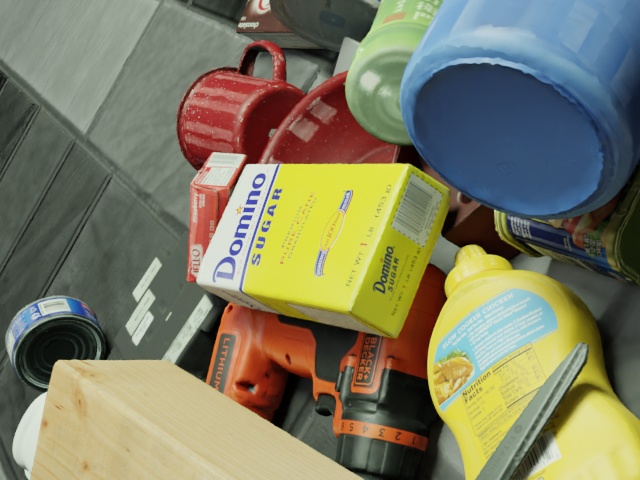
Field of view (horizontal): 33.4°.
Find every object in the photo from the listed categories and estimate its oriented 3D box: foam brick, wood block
[{"bbox_3d":[0.100,-0.033,0.641,0.053,0.051,0.078,-41,39,28],"label":"foam brick"},{"bbox_3d":[-0.072,0.146,0.612,0.206,0.090,0.090,22,101,44],"label":"wood block"}]

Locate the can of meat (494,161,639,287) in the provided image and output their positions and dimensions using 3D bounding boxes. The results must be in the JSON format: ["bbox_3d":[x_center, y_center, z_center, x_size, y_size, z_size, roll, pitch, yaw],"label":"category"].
[{"bbox_3d":[0.154,-0.032,0.566,0.084,0.057,0.102,22,85,54],"label":"can of meat"}]

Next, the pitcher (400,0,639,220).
[{"bbox_3d":[0.145,-0.124,0.517,0.149,0.145,0.242,-13,36,49],"label":"pitcher"}]

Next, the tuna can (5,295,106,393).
[{"bbox_3d":[-0.239,0.095,0.967,0.086,0.086,0.034,-55,37,10],"label":"tuna can"}]

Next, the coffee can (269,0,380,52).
[{"bbox_3d":[0.030,-0.228,0.821,0.103,0.102,0.140,-1,66,53],"label":"coffee can"}]

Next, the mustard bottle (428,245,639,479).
[{"bbox_3d":[0.104,0.073,0.555,0.096,0.058,0.191,-42,39,24],"label":"mustard bottle"}]

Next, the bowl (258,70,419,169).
[{"bbox_3d":[0.017,-0.037,0.749,0.162,0.055,0.162,-32,45,37],"label":"bowl"}]

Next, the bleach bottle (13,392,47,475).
[{"bbox_3d":[-0.141,0.186,0.747,0.068,0.102,0.251,-64,28,0],"label":"bleach bottle"}]

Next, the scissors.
[{"bbox_3d":[0.069,0.141,0.475,0.202,0.016,0.096,-46,34,9],"label":"scissors"}]

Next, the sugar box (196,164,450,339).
[{"bbox_3d":[-0.005,0.001,0.657,0.177,0.048,0.093,6,69,53],"label":"sugar box"}]

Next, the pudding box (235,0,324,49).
[{"bbox_3d":[-0.016,-0.213,0.929,0.114,0.039,0.090,13,78,55],"label":"pudding box"}]

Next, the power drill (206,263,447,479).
[{"bbox_3d":[-0.002,0.104,0.678,0.188,0.057,0.184,-3,68,50],"label":"power drill"}]

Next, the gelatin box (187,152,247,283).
[{"bbox_3d":[-0.075,-0.017,0.771,0.089,0.030,0.073,-76,-9,-69],"label":"gelatin box"}]

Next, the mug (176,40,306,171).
[{"bbox_3d":[-0.052,-0.100,0.849,0.082,0.093,0.117,19,96,51],"label":"mug"}]
